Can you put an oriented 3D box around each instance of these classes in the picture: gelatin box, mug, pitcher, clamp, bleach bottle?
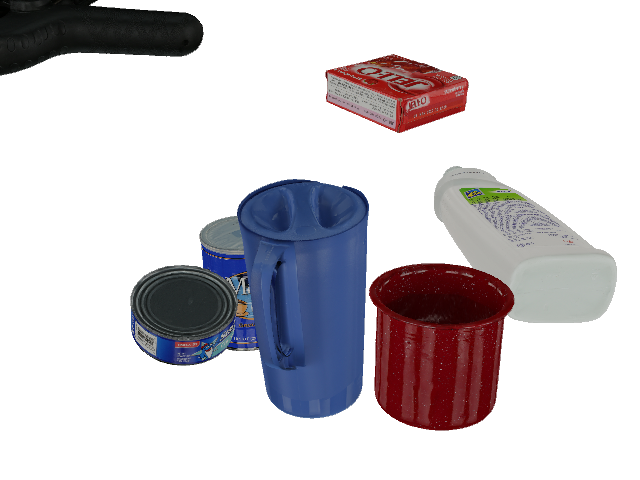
[{"bbox_3d":[0.059,-0.118,0.838,0.073,0.030,0.089,-20,33,-34],"label":"gelatin box"},{"bbox_3d":[0.077,0.066,0.712,0.093,0.081,0.117,1,24,1],"label":"mug"},{"bbox_3d":[-0.017,0.070,1.123,0.149,0.243,0.145,-14,32,-18],"label":"pitcher"},{"bbox_3d":[-0.167,-0.130,0.614,0.171,0.039,0.120,-10,31,-29],"label":"clamp"},{"bbox_3d":[0.175,-0.011,1.002,0.102,0.068,0.251,0,25,-13],"label":"bleach bottle"}]

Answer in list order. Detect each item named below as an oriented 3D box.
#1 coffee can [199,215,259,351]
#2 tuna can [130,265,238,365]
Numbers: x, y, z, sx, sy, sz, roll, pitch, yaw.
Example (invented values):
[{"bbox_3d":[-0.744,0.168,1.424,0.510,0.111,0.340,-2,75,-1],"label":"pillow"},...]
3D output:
[{"bbox_3d":[-0.095,0.052,1.336,0.103,0.140,0.103,-2,25,1],"label":"coffee can"},{"bbox_3d":[-0.111,0.060,0.863,0.086,0.034,0.086,5,40,-5],"label":"tuna can"}]
